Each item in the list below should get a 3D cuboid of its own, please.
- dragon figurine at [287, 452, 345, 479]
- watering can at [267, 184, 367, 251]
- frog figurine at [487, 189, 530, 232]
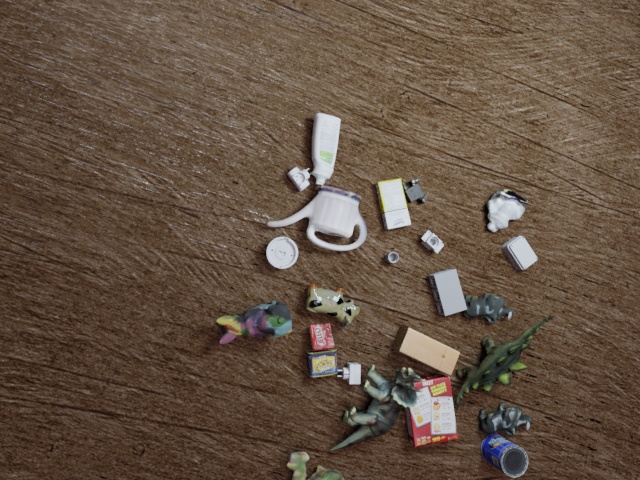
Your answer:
[{"bbox_3d":[-0.006,0.869,1.683,0.245,0.121,0.408,-37,100,-21],"label":"dragon figurine"},{"bbox_3d":[0.005,-0.090,1.795,0.347,0.103,0.226,16,79,-7],"label":"watering can"},{"bbox_3d":[0.693,-0.106,1.947,0.137,0.125,0.156,13,118,-18],"label":"frog figurine"}]
